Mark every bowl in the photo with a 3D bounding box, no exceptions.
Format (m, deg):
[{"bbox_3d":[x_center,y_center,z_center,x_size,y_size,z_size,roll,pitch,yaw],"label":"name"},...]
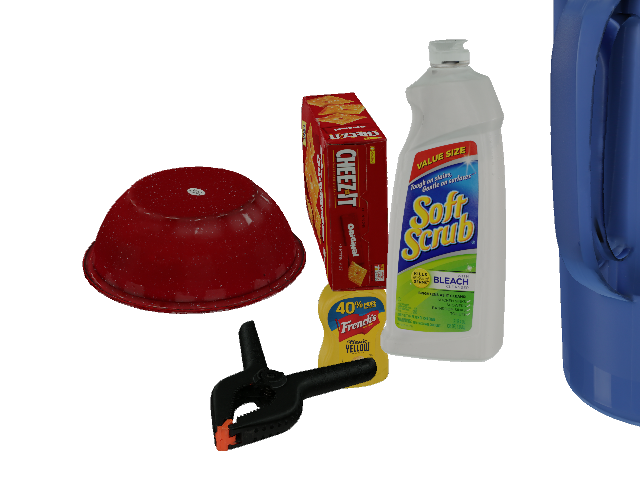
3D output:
[{"bbox_3d":[-0.090,-0.011,0.764,0.162,0.055,0.162,1,27,-1],"label":"bowl"}]

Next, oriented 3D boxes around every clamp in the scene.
[{"bbox_3d":[-0.041,0.153,1.102,0.165,0.036,0.209,11,26,15],"label":"clamp"}]

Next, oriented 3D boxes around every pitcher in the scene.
[{"bbox_3d":[0.172,-0.029,0.526,0.149,0.243,0.145,-4,21,-1],"label":"pitcher"}]

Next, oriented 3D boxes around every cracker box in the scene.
[{"bbox_3d":[0.025,-0.059,1.174,0.072,0.164,0.214,-5,21,-5],"label":"cracker box"}]

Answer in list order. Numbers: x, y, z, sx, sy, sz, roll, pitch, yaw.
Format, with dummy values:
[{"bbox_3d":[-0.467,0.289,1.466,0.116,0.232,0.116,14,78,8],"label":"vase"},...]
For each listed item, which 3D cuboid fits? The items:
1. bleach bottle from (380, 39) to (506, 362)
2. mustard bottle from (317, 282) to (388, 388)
[{"bbox_3d":[0.096,-0.032,0.852,0.103,0.251,0.068,3,14,23],"label":"bleach bottle"},{"bbox_3d":[0.045,0.104,1.446,0.096,0.192,0.058,-4,21,-10],"label":"mustard bottle"}]
